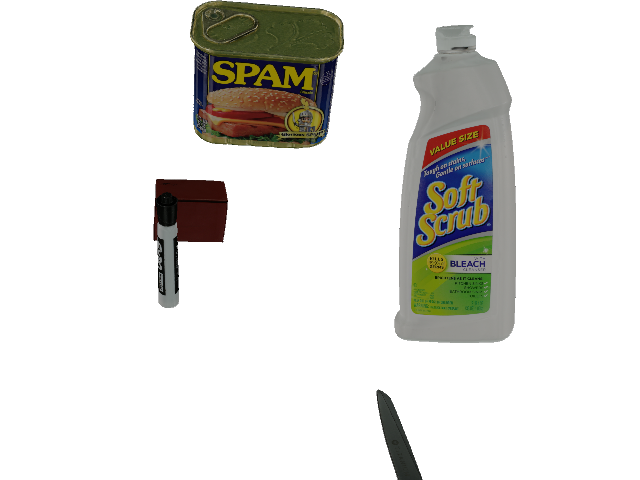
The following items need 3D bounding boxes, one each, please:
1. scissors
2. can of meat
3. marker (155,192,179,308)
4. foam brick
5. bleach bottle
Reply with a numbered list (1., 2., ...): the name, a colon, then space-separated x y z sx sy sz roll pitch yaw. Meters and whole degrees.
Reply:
1. scissors: 0.074 0.153 0.596 0.096 0.016 0.201 7 32 2
2. can of meat: -0.039 -0.112 0.738 0.102 0.057 0.084 4 -44 -4
3. marker: -0.133 0.009 0.933 0.020 0.121 0.020 3 39 -3
4. foam brick: -0.142 -0.033 1.161 0.078 0.051 0.053 2 27 -8
5. bleach bottle: 0.105 -0.045 0.862 0.103 0.251 0.068 0 15 17
